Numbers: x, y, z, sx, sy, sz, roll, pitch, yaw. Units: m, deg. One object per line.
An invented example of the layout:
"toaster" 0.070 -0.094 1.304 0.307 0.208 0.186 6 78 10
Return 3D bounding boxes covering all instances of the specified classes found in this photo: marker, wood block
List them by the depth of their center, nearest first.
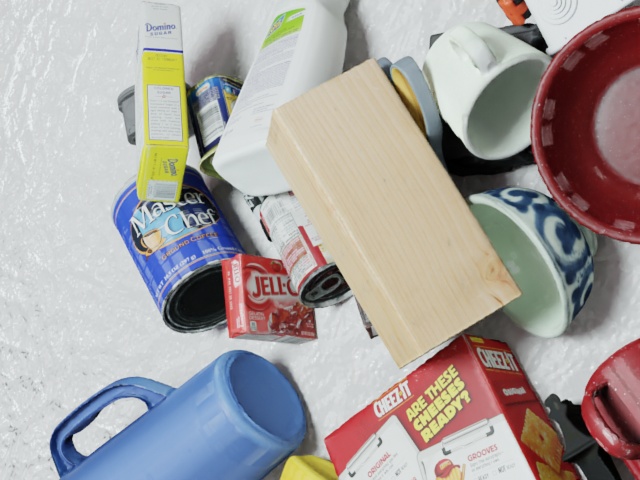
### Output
"wood block" 0.051 -0.018 0.804 0.206 0.090 0.090 59 168 8
"marker" -0.066 -0.043 1.056 0.020 0.020 0.121 -49 52 25

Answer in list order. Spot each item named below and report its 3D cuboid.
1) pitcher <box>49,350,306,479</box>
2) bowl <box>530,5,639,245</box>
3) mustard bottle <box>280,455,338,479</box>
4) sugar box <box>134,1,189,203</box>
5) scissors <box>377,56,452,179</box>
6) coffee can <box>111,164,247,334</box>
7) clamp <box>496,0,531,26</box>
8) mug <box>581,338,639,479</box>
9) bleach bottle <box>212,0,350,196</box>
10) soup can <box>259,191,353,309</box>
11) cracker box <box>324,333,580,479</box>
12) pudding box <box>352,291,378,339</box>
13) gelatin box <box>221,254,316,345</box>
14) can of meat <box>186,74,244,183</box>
"pitcher" -0.136 0.201 0.995 0.243 0.149 0.145 -42 44 26
"bowl" 0.231 -0.079 0.740 0.162 0.055 0.162 3 98 22
"mustard bottle" -0.015 0.290 0.916 0.096 0.058 0.192 23 98 38
"sugar box" -0.153 -0.133 1.025 0.093 0.048 0.176 114 156 -56
"scissors" 0.084 -0.062 0.838 0.016 0.201 0.096 -28 39 -9
"coffee can" -0.134 0.007 1.053 0.103 0.102 0.140 -50 53 24
"clamp" 0.170 -0.246 0.839 0.120 0.039 0.171 13 67 52
"mug" 0.219 0.115 0.698 0.081 0.117 0.093 61 140 38
"bleach bottle" -0.016 -0.162 0.960 0.103 0.068 0.250 -12 50 42
"soup can" -0.006 0.001 0.959 0.069 0.068 0.102 -46 54 27
"cracker box" 0.113 0.205 0.806 0.164 0.072 0.214 -42 55 28
"pudding box" 0.065 0.016 0.882 0.090 0.039 0.113 -17 67 1
"gelatin box" -0.046 0.054 0.970 0.030 0.089 0.073 -20 68 41
"can of meat" -0.076 -0.103 1.022 0.058 0.101 0.084 -33 58 30
